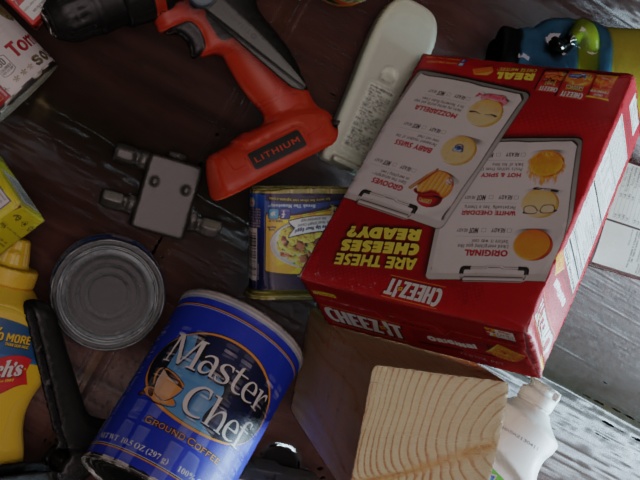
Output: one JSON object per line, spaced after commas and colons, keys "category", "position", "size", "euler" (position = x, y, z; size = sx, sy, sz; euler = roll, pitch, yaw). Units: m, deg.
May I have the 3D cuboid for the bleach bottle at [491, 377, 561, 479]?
{"category": "bleach bottle", "position": [0.123, 0.228, 0.854], "size": [0.102, 0.068, 0.251], "euler": [32, 87, -14]}

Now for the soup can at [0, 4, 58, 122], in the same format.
{"category": "soup can", "position": [-0.242, -0.137, 0.741], "size": [0.068, 0.068, 0.102], "euler": [-44, 102, -4]}

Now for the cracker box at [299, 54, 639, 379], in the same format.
{"category": "cracker box", "position": [0.109, -0.025, 0.736], "size": [0.213, 0.164, 0.072], "euler": [-62, 146, -26]}

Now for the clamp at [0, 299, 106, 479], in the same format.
{"category": "clamp", "position": [-0.191, 0.166, 0.765], "size": [0.164, 0.036, 0.210], "euler": [-48, 122, -16]}

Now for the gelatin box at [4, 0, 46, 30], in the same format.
{"category": "gelatin box", "position": [-0.210, -0.207, 0.759], "size": [0.089, 0.030, 0.073], "euler": [44, 86, -13]}

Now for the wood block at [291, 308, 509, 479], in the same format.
{"category": "wood block", "position": [0.047, 0.113, 0.752], "size": [0.090, 0.206, 0.090], "euler": [10, 94, -12]}

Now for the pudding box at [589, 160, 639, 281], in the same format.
{"category": "pudding box", "position": [0.229, -0.023, 0.859], "size": [0.113, 0.039, 0.090], "euler": [17, 90, -15]}

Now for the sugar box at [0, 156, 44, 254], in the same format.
{"category": "sugar box", "position": [-0.290, 0.002, 0.741], "size": [0.176, 0.048, 0.093], "euler": [-38, 68, -2]}

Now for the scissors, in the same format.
{"category": "scissors", "position": [-0.101, -0.164, 0.726], "size": [0.096, 0.016, 0.201], "euler": [-34, 101, -7]}

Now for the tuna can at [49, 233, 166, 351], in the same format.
{"category": "tuna can", "position": [-0.158, 0.039, 0.792], "size": [0.086, 0.034, 0.086], "euler": [-1, 96, -12]}

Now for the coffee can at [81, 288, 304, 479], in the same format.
{"category": "coffee can", "position": [-0.088, 0.120, 0.755], "size": [0.102, 0.103, 0.140], "euler": [36, 63, -12]}

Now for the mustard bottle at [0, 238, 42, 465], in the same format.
{"category": "mustard bottle", "position": [-0.244, 0.090, 0.769], "size": [0.096, 0.058, 0.191], "euler": [16, 92, -21]}

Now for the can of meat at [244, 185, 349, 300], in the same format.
{"category": "can of meat", "position": [-0.005, 0.001, 0.807], "size": [0.102, 0.057, 0.084], "euler": [0, 94, -11]}

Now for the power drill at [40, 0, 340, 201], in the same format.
{"category": "power drill", "position": [-0.083, -0.127, 0.767], "size": [0.184, 0.057, 0.187], "euler": [-26, 98, -13]}
